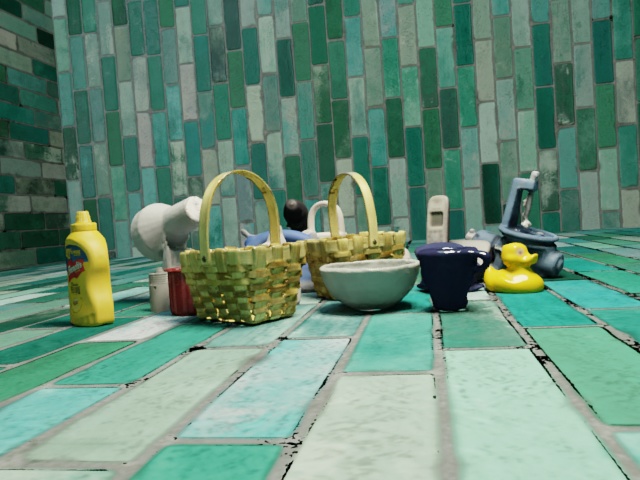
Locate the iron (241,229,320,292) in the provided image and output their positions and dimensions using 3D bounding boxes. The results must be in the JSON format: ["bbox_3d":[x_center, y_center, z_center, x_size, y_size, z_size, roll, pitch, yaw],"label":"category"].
[{"bbox_3d":[-0.061,0.040,1.244,0.257,0.141,0.119,-3,2,15],"label":"iron"}]

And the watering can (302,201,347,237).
[{"bbox_3d":[0.014,0.005,1.344,0.100,0.194,0.173,-4,2,9],"label":"watering can"}]

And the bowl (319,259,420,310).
[{"bbox_3d":[0.083,0.074,0.937,0.167,0.075,0.167,-4,2,0],"label":"bowl"}]

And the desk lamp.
[{"bbox_3d":[-0.285,0.022,1.171,0.202,0.213,0.118,-2,3,41],"label":"desk lamp"}]

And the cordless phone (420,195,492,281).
[{"bbox_3d":[0.284,-0.004,1.207,0.147,0.185,0.094,-2,3,39],"label":"cordless phone"}]

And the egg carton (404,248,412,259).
[{"bbox_3d":[0.155,0.053,1.463,0.149,0.069,0.107,-3,3,33],"label":"egg carton"}]

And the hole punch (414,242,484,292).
[{"bbox_3d":[0.241,0.051,1.073,0.109,0.091,0.101,-4,2,-12],"label":"hole punch"}]

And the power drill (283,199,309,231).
[{"bbox_3d":[-0.058,-0.005,1.547,0.075,0.208,0.229,-4,2,2],"label":"power drill"}]

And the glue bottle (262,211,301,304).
[{"bbox_3d":[-0.077,0.033,1.028,0.078,0.173,0.037,-5,3,-31],"label":"glue bottle"}]

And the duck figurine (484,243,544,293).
[{"bbox_3d":[0.342,0.048,1.018,0.104,0.086,0.078,-2,3,42],"label":"duck figurine"}]

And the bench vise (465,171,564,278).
[{"bbox_3d":[0.399,-0.030,1.207,0.206,0.220,0.122,-3,2,27],"label":"bench vise"}]

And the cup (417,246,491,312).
[{"bbox_3d":[0.205,0.059,0.858,0.092,0.095,0.117,-6,3,-43],"label":"cup"}]
